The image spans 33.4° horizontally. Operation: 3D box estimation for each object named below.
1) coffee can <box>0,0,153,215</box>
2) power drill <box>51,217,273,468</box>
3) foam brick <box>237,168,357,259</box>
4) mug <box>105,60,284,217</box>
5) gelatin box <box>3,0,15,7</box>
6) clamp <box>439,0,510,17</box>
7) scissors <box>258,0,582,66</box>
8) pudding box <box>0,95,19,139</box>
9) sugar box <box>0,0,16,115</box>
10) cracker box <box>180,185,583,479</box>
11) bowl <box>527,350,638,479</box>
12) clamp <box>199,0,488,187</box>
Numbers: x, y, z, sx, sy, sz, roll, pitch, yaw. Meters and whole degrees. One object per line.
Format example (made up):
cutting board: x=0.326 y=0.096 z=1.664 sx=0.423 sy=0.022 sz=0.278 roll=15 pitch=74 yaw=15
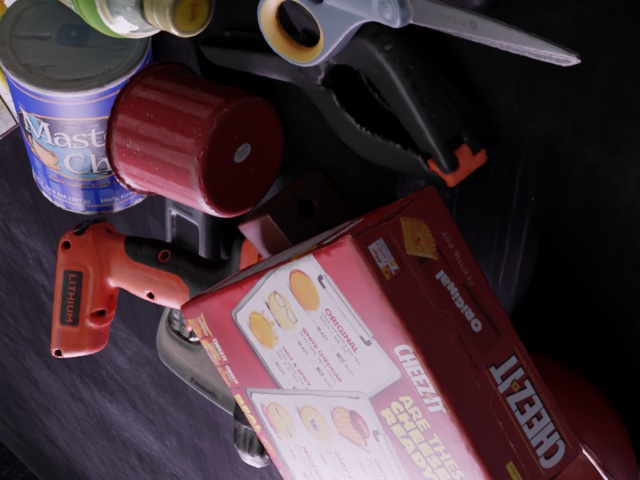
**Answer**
coffee can: x=-0.166 y=-0.099 z=0.762 sx=0.103 sy=0.102 sz=0.140 roll=38 pitch=153 yaw=20
power drill: x=-0.100 y=0.065 z=0.782 sx=0.188 sy=0.057 sz=0.184 roll=9 pitch=101 yaw=11
foam brick: x=-0.005 y=0.001 z=0.705 sx=0.078 sy=0.053 sz=0.051 roll=51 pitch=154 yaw=-8
mug: x=-0.072 y=-0.059 z=0.702 sx=0.082 sy=0.093 sz=0.117 roll=21 pitch=173 yaw=36
gelatin box: x=-0.215 y=-0.194 z=0.792 sx=0.073 sy=0.030 sz=0.089 roll=54 pitch=157 yaw=-12
clamp: x=0.068 y=-0.127 z=0.435 sx=0.120 sy=0.039 sz=0.172 roll=53 pitch=160 yaw=6
scissors: x=0.028 y=-0.094 z=0.484 sx=0.202 sy=0.016 sz=0.096 roll=39 pitch=148 yaw=28
pudding box: x=-0.307 y=-0.141 z=0.937 sx=0.039 sy=0.090 sz=0.113 roll=7 pitch=133 yaw=54
sugar box: x=-0.246 y=-0.133 z=0.893 sx=0.176 sy=0.048 sz=0.093 roll=58 pitch=167 yaw=-23
cracker box: x=0.025 y=0.075 z=0.615 sx=0.164 sy=0.072 sz=0.214 roll=60 pitch=148 yaw=-4
bowl: x=0.133 y=0.119 z=0.647 sx=0.162 sy=0.055 sz=0.162 roll=37 pitch=152 yaw=23
clamp: x=0.002 y=-0.099 z=0.577 sx=0.210 sy=0.036 sz=0.165 roll=47 pitch=156 yaw=13
